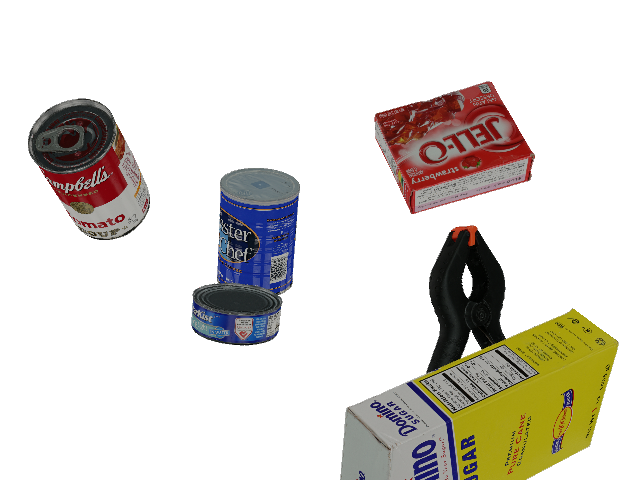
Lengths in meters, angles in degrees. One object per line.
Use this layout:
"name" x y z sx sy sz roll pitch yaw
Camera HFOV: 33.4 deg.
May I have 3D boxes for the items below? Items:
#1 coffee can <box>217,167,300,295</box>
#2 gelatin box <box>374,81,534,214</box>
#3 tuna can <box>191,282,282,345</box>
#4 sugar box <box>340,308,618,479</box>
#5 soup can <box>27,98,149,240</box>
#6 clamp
"coffee can" -0.082 -0.011 1.390 0.103 0.140 0.103 4 27 -2
"gelatin box" 0.090 -0.064 0.724 0.089 0.073 0.030 -16 -35 -7
"tuna can" -0.081 0.070 1.019 0.086 0.034 0.086 6 15 -2
"sugar box" 0.094 0.113 0.634 0.175 0.093 0.048 -21 41 -30
"soup can" -0.179 -0.054 0.838 0.068 0.068 0.102 0 -30 9
"clamp" 0.128 0.075 0.968 0.120 0.171 0.039 -13 1 -37
